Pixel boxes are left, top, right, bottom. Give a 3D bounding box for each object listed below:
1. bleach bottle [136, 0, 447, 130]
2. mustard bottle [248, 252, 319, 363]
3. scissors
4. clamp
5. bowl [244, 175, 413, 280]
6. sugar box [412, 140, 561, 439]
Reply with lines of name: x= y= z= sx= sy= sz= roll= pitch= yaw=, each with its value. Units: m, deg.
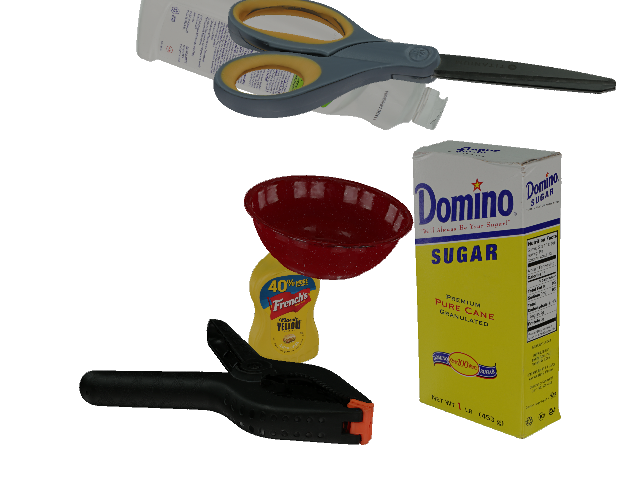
bleach bottle: x=-0.020 y=-0.147 z=0.862 sx=0.251 sy=0.068 sz=0.103 roll=23 pitch=-32 yaw=0
mustard bottle: x=-0.049 y=0.074 z=1.452 sx=0.096 sy=0.192 sz=0.058 roll=-5 pitch=23 yaw=-16
scissors: x=0.034 y=-0.078 z=0.529 sx=0.202 sy=0.016 sz=0.096 roll=20 pitch=52 yaw=21
clamp: x=-0.050 y=0.106 z=0.804 sx=0.210 sy=0.036 sz=0.164 roll=10 pitch=18 yaw=23
bowl: x=0.005 y=-0.007 z=1.018 sx=0.162 sy=0.055 sz=0.162 roll=6 pitch=25 yaw=-3
sugar box: x=0.105 y=0.028 z=0.682 sx=0.048 sy=0.176 sz=0.094 roll=-18 pitch=19 yaw=-38
